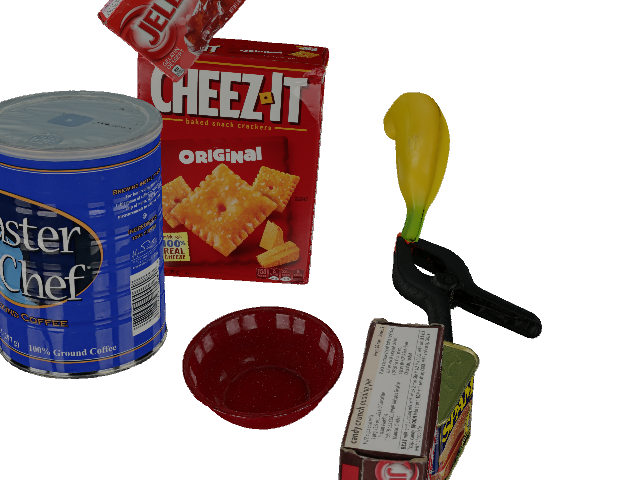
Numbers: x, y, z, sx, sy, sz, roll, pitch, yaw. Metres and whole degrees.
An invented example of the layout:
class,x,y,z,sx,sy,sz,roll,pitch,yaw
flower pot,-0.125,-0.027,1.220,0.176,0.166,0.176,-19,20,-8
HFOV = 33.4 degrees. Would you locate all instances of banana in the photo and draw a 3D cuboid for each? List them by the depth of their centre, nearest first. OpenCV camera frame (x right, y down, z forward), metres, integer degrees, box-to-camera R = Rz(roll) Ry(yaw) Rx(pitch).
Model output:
class,x,y,z,sx,sy,sz,roll,pitch,yaw
banana,0.066,-0.074,0.783,0.037,0.070,0.197,25,25,-10

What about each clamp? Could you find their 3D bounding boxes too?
class,x,y,z,sx,sy,sz,roll,pitch,yaw
clamp,0.133,0.052,1.043,0.120,0.039,0.171,-4,44,-26

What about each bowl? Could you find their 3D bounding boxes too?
class,x,y,z,sx,sy,sz,roll,pitch,yaw
bowl,-0.056,0.138,1.076,0.162,0.055,0.162,-2,37,2

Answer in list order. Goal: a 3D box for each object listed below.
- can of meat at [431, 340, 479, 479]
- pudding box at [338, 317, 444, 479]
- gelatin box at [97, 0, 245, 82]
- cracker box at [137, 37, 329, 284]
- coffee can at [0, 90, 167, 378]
class,x,y,z,sx,sy,sz,roll,pitch,yaw
can of meat,0.087,0.143,0.855,0.057,0.084,0.102,14,37,23
pudding box,0.030,0.098,0.466,0.039,0.090,0.113,6,25,5
gelatin box,-0.109,-0.174,0.792,0.073,0.089,0.030,38,5,-32
cracker box,-0.082,-0.070,0.967,0.164,0.214,0.072,5,24,-1
coffee can,-0.142,-0.006,0.623,0.103,0.140,0.103,2,25,-1
